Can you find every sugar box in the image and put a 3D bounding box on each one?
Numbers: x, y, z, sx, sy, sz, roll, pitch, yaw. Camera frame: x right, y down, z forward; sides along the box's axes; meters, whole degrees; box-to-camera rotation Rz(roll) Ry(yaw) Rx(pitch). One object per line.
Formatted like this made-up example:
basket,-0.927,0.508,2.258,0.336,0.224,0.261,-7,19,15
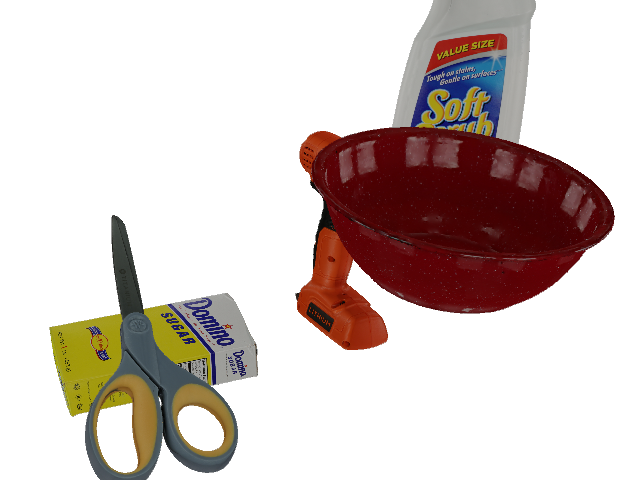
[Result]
sugar box,-0.155,0.102,0.989,0.176,0.048,0.093,-13,34,-16

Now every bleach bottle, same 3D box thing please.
bleach bottle,0.097,-0.109,0.777,0.103,0.251,0.068,9,26,13

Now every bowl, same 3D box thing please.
bowl,0.072,-0.007,0.578,0.162,0.055,0.162,6,27,-3

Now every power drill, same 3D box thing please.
power drill,0.037,0.004,1.007,0.057,0.188,0.185,-6,24,-30

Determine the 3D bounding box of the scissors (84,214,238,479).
scissors,-0.094,0.065,0.653,0.096,0.201,0.016,13,-46,-12
